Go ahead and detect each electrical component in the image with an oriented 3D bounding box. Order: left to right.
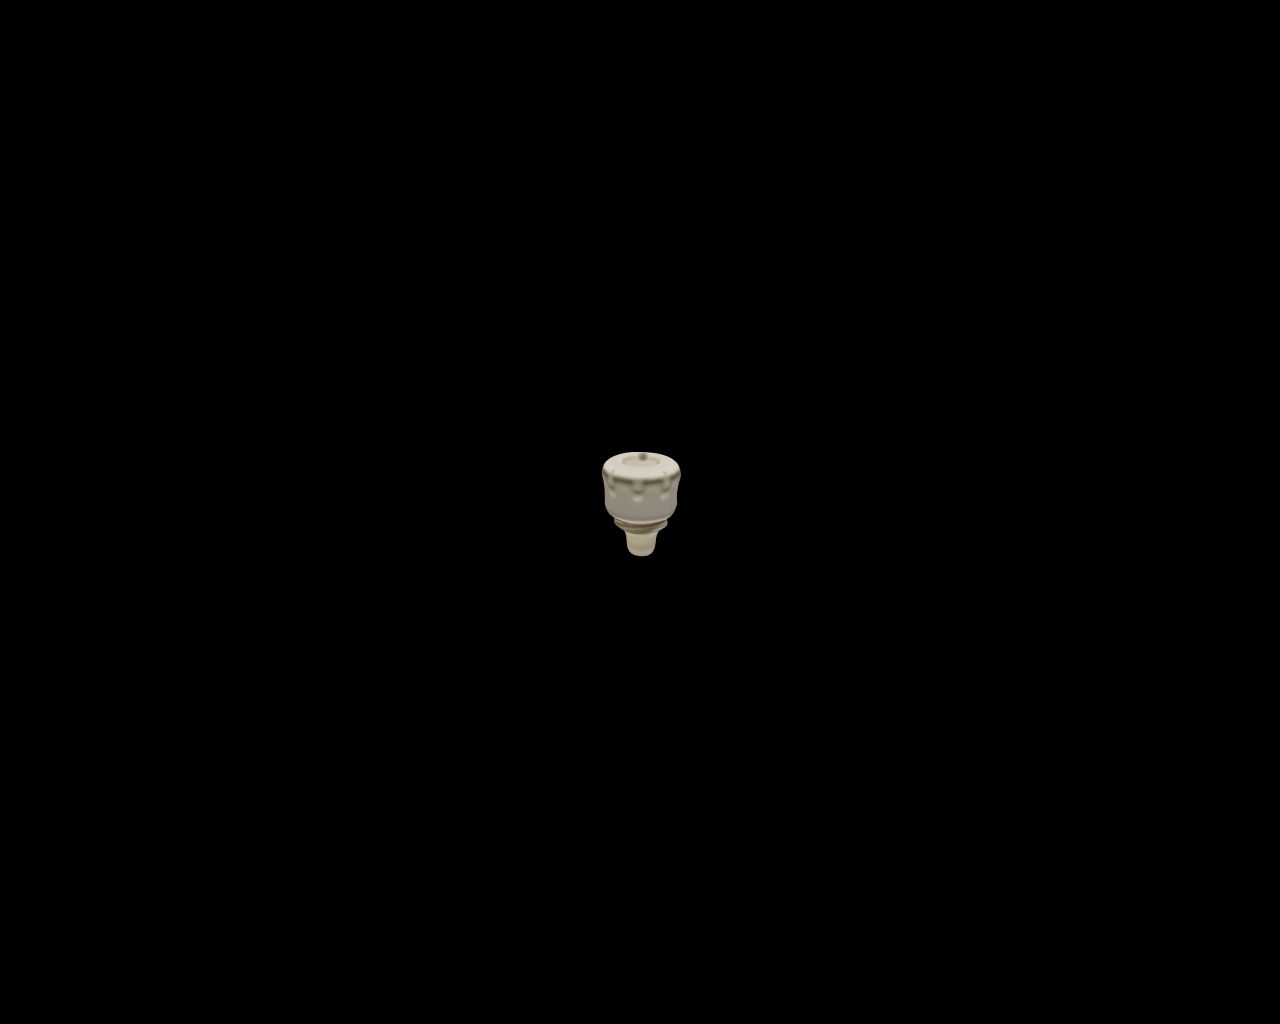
[{"bbox_3d":[0.001,-0.003,0.650,0.048,0.062,0.048,0,20,0],"label":"electrical component"}]
